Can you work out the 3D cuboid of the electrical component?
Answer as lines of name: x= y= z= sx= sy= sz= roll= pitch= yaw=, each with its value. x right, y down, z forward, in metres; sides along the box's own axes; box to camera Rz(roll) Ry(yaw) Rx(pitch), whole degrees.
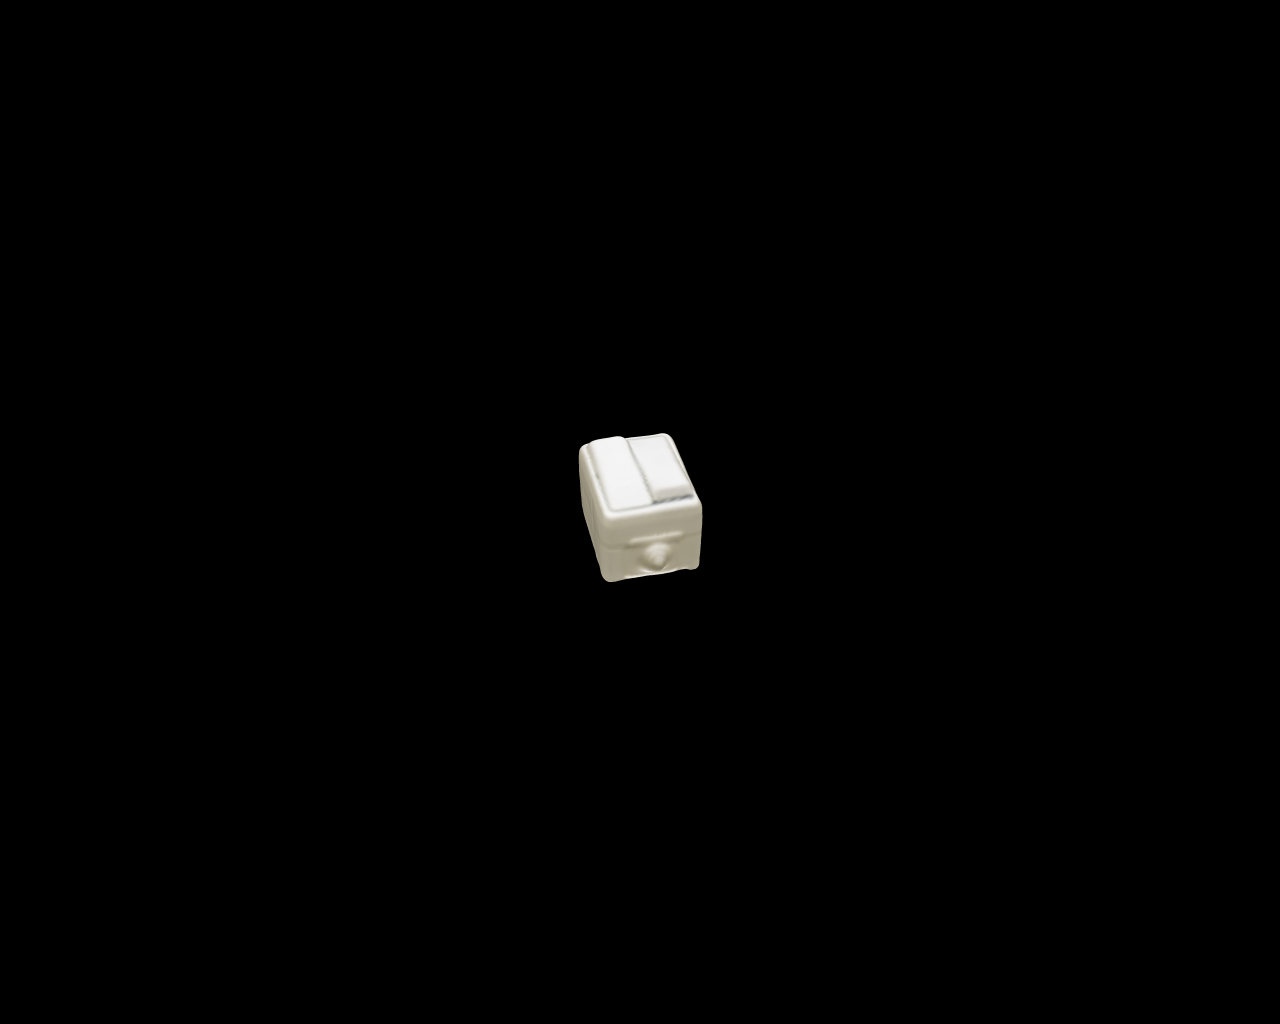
electrical component: x=0.001 y=-0.003 z=0.650 sx=0.062 sy=0.061 sz=0.096 roll=-8 pitch=40 yaw=-10
